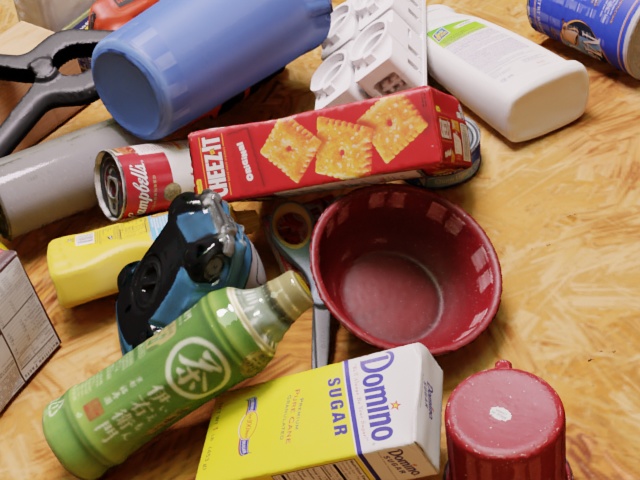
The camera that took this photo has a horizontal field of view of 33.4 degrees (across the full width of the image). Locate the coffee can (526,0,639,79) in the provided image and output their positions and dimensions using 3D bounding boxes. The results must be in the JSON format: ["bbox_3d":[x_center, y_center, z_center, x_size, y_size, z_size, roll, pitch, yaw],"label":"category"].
[{"bbox_3d":[0.303,-0.241,1.120,0.102,0.103,0.140,-32,45,-22],"label":"coffee can"}]

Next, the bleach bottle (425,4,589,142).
[{"bbox_3d":[0.168,-0.195,1.130,0.102,0.068,0.251,-24,40,-14],"label":"bleach bottle"}]

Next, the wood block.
[{"bbox_3d":[-0.365,-0.143,1.171,0.090,0.091,0.205,23,51,32],"label":"wood block"}]

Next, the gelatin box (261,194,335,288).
[{"bbox_3d":[-0.006,0.001,0.973,0.073,0.030,0.089,-18,42,-8],"label":"gelatin box"}]

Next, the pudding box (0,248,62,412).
[{"bbox_3d":[-0.272,0.075,0.890,0.039,0.113,0.090,11,45,26],"label":"pudding box"}]

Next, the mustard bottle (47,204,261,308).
[{"bbox_3d":[-0.148,0.006,0.976,0.191,0.058,0.096,-16,18,-6],"label":"mustard bottle"}]

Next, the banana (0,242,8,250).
[{"bbox_3d":[-0.322,0.018,1.005,0.069,0.037,0.198,18,14,-39],"label":"banana"}]

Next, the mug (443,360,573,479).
[{"bbox_3d":[0.131,0.136,0.753,0.093,0.081,0.117,0,43,12],"label":"mug"}]

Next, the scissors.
[{"bbox_3d":[-0.015,0.039,0.908,0.096,0.016,0.201,14,58,10],"label":"scissors"}]

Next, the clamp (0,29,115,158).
[{"bbox_3d":[-0.283,-0.157,1.093,0.209,0.036,0.164,-18,62,-11],"label":"clamp"}]

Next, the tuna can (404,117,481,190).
[{"bbox_3d":[0.115,-0.088,1.042,0.086,0.034,0.086,-6,42,6],"label":"tuna can"}]

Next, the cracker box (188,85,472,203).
[{"bbox_3d":[0.014,-0.080,0.941,0.214,0.072,0.164,-8,1,17],"label":"cracker box"}]

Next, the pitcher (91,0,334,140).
[{"bbox_3d":[-0.116,-0.201,1.074,0.145,0.149,0.242,46,54,5],"label":"pitcher"}]

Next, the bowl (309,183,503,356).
[{"bbox_3d":[0.065,0.034,0.878,0.162,0.055,0.162,6,57,-9],"label":"bowl"}]

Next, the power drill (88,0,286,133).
[{"bbox_3d":[-0.152,-0.215,1.190,0.184,0.057,0.188,-33,64,-32],"label":"power drill"}]

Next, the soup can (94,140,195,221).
[{"bbox_3d":[-0.156,-0.059,1.024,0.102,0.068,0.069,-11,36,-33],"label":"soup can"}]

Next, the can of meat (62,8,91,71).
[{"bbox_3d":[-0.247,-0.239,1.276,0.084,0.057,0.102,19,50,27],"label":"can of meat"}]

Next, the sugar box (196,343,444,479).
[{"bbox_3d":[0.000,0.137,0.769,0.176,0.048,0.093,-20,36,24],"label":"sugar box"}]
